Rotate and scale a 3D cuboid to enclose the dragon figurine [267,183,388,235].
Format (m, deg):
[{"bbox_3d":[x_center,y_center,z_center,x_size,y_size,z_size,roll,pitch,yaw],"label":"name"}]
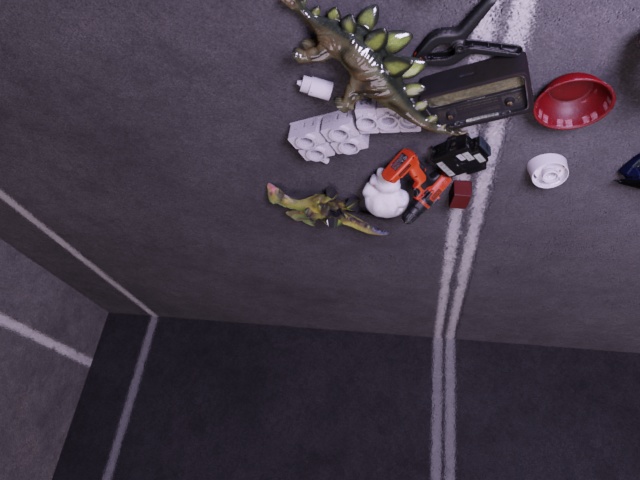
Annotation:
[{"bbox_3d":[0.005,-0.085,1.692,0.407,0.123,0.242,27,165,-29],"label":"dragon figurine"}]

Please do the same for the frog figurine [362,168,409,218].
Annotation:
[{"bbox_3d":[0.194,-0.134,1.490,0.138,0.124,0.157,26,165,8],"label":"frog figurine"}]
